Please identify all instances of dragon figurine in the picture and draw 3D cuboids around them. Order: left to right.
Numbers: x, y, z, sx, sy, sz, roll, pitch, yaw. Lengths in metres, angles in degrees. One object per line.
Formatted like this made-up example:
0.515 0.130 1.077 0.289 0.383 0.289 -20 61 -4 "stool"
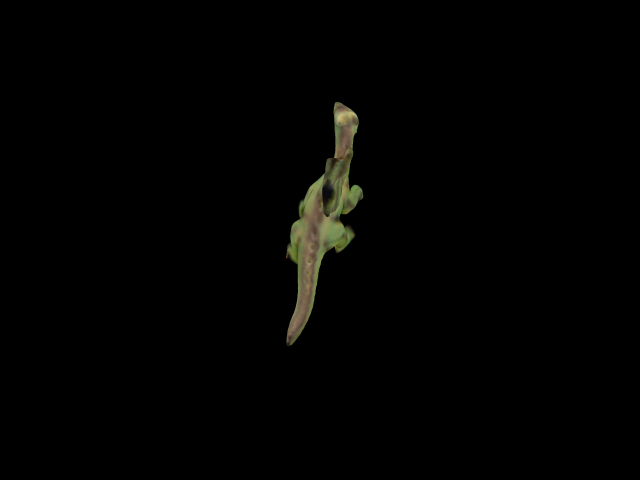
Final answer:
0.003 -0.043 0.850 0.122 0.418 0.238 11 -23 4 "dragon figurine"
